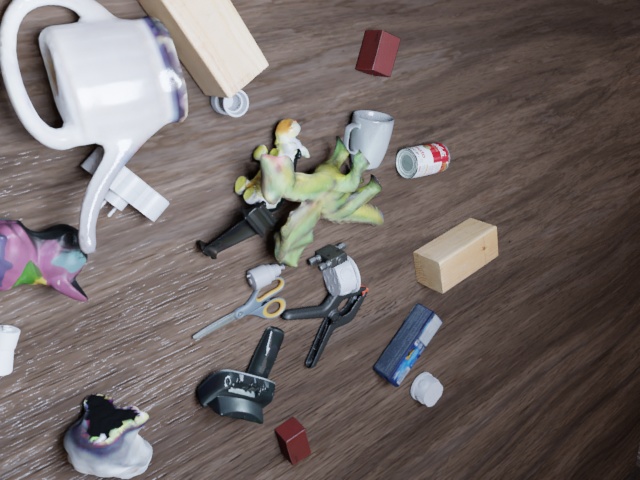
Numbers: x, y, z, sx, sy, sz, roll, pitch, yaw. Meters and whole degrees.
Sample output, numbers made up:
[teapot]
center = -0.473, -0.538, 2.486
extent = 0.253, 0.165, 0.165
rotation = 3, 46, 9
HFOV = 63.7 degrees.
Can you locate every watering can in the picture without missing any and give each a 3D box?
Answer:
[watering can]
center = -0.284, -0.174, 0.702
extent = 0.226, 0.104, 0.345
rotation = -21, 100, -29

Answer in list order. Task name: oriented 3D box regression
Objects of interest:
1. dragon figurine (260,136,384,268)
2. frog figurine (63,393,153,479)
[dragon figurine]
center = 0.003, -0.049, 0.966
extent = 0.244, 0.124, 0.402
rotation = -44, 145, -6
[frog figurine]
center = -0.347, 0.354, 0.853
extent = 0.137, 0.125, 0.156
rotation = 4, 117, -4
